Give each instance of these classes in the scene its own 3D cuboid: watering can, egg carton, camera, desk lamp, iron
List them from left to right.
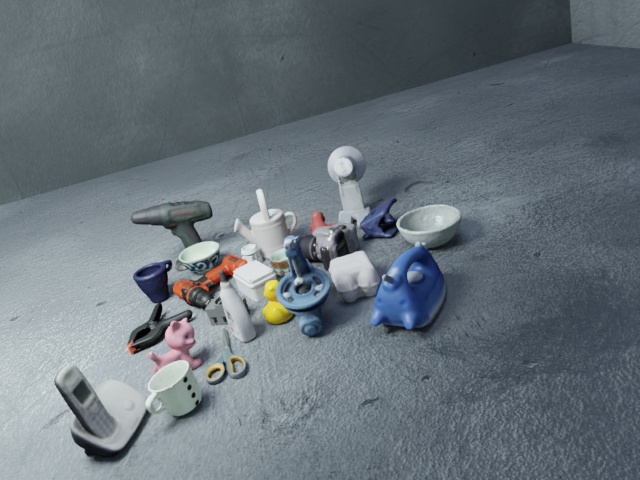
[{"bbox_3d":[-0.157,-0.050,1.636,0.173,0.194,0.100,-25,26,-22],"label":"watering can"},{"bbox_3d":[0.014,0.005,1.530,0.136,0.101,0.143,2,29,34],"label":"camera"},{"bbox_3d":[0.090,-0.165,1.722,0.118,0.214,0.203,-11,24,8],"label":"desk lamp"},{"bbox_3d":[0.081,0.084,1.355,0.107,0.069,0.150,-17,24,-4],"label":"egg carton"},{"bbox_3d":[0.195,0.079,1.209,0.118,0.142,0.259,1,28,33],"label":"iron"}]

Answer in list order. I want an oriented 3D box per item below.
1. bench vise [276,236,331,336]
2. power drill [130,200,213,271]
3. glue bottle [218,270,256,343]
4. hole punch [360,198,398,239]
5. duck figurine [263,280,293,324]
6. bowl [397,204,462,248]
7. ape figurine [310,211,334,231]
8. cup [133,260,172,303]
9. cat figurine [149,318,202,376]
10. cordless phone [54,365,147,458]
[{"bbox_3d":[-0.053,0.077,1.261,0.121,0.220,0.207,-21,24,-13],"label":"bench vise"},{"bbox_3d":[-0.420,-0.019,1.707,0.230,0.209,0.075,-20,24,-12],"label":"power drill"},{"bbox_3d":[-0.192,0.140,1.261,0.037,0.173,0.077,-28,27,-28],"label":"glue bottle"},{"bbox_3d":[0.165,-0.062,1.602,0.100,0.091,0.109,-1,27,29],"label":"hole punch"},{"bbox_3d":[-0.102,0.137,1.325,0.077,0.086,0.104,-13,24,4],"label":"duck figurine"},{"bbox_3d":[0.284,-0.025,1.471,0.167,0.075,0.167,-12,24,6],"label":"bowl"},{"bbox_3d":[0.002,-0.041,1.651,0.077,0.092,0.076,5,31,39],"label":"ape figurine"},{"bbox_3d":[-0.441,0.115,1.564,0.091,0.095,0.118,5,31,38],"label":"cup"},{"bbox_3d":[-0.307,0.226,1.209,0.067,0.118,0.128,6,31,39],"label":"cat figurine"},{"bbox_3d":[-0.402,0.287,1.046,0.094,0.185,0.147,-10,24,12],"label":"cordless phone"}]
